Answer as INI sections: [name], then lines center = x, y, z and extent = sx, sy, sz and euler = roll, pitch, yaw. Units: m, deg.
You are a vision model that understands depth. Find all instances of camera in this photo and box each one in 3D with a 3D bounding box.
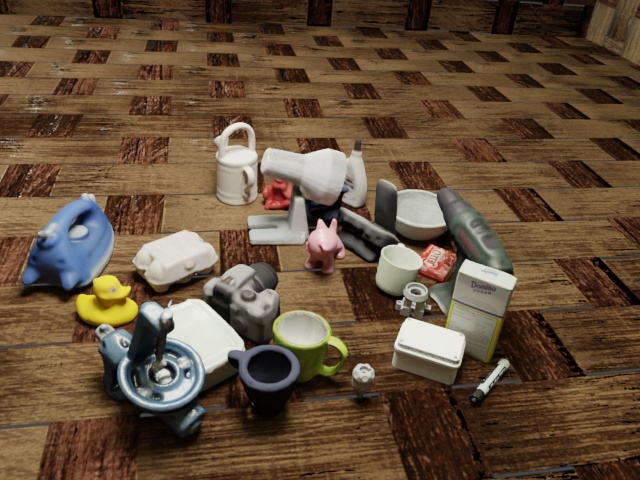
[camera]
center = -0.124, 0.095, 1.049
extent = 0.142, 0.101, 0.137
euler = 22, 37, 23

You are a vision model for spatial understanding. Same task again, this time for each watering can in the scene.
[watering can]
center = -0.205, -0.192, 1.377
extent = 0.172, 0.194, 0.101
euler = 25, 38, 26

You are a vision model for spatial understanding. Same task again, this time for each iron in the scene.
[iron]
center = -0.479, -0.016, 1.123
extent = 0.118, 0.141, 0.258
euler = 7, 34, 2

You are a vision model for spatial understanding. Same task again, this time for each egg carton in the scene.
[egg carton]
center = -0.284, 0.041, 1.133
extent = 0.151, 0.069, 0.107
euler = -25, 44, -37

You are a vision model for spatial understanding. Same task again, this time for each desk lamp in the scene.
[desk lamp]
center = -0.053, -0.100, 1.246
extent = 0.203, 0.214, 0.117
euler = -2, 35, -11

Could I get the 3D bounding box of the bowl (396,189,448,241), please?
[bowl]
center = 0.229, -0.047, 1.335
extent = 0.167, 0.075, 0.167
euler = 4, 34, -2

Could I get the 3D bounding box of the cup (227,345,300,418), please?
[cup]
center = -0.091, 0.219, 0.876
extent = 0.117, 0.095, 0.092
euler = 18, 36, 17

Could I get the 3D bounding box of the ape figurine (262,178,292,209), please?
[ape figurine]
center = -0.096, -0.122, 1.381
extent = 0.077, 0.092, 0.076
euler = 25, 39, 26

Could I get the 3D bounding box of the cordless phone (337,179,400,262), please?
[cordless phone]
center = 0.109, -0.062, 1.240
extent = 0.147, 0.185, 0.094
euler = 29, 41, 31

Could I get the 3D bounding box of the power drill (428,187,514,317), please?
[power drill]
center = 0.272, 0.038, 1.097
extent = 0.076, 0.208, 0.229
euler = -9, 37, -21

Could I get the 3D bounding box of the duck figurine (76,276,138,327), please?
[duck figurine]
center = -0.380, 0.101, 1.015
extent = 0.104, 0.086, 0.077
euler = 4, 34, -3

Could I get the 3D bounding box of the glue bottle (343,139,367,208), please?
[glue bottle]
center = 0.083, -0.167, 1.402
extent = 0.078, 0.173, 0.037
euler = 27, 40, 29

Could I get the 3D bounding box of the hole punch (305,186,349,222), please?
[hole punch]
center = 0.004, -0.105, 1.372
extent = 0.109, 0.091, 0.100
euler = -10, 37, -22

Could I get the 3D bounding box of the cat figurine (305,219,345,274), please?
[cat figurine]
center = 0.011, 0.004, 1.188
extent = 0.067, 0.118, 0.128
euler = 16, 35, 15

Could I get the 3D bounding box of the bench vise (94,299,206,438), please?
[bench vise]
center = -0.258, 0.167, 0.817
extent = 0.207, 0.220, 0.121
euler = 14, 35, 13
